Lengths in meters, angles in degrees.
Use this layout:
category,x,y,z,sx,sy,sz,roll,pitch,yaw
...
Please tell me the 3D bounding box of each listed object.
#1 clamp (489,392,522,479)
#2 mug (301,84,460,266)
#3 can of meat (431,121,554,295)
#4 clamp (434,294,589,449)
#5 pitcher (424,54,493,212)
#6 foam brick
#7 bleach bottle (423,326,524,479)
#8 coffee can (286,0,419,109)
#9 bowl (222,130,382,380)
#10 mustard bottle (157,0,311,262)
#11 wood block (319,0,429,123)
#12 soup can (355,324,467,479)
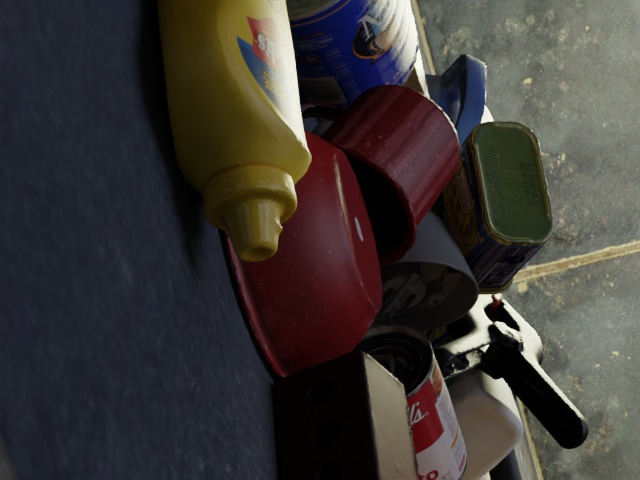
category,x,y,z,sx,sy,sz,roll,pitch,yaw
clamp,0.152,0.163,0.958,0.165,0.036,0.210,-142,-130,-70
mug,0.026,-0.050,0.676,0.081,0.117,0.093,-51,163,-37
can of meat,0.122,-0.023,0.764,0.084,0.057,0.102,118,-30,-61
clamp,0.121,0.079,0.775,0.120,0.039,0.171,30,17,-17
pitcher,0.094,-0.048,0.925,0.242,0.145,0.149,-80,150,-58
foam brick,0.014,0.103,0.527,0.051,0.053,0.078,43,31,-47
bleach bottle,0.095,0.098,0.890,0.068,0.103,0.251,40,18,-21
coffee can,0.001,-0.154,0.680,0.140,0.103,0.103,49,29,-66
bowl,-0.004,0.001,0.588,0.162,0.055,0.162,-14,90,-79
mustard bottle,-0.040,-0.079,0.500,0.096,0.058,0.191,52,26,-60
wood block,0.029,-0.196,0.905,0.090,0.090,0.206,60,19,-50
soup can,0.052,0.114,0.686,0.068,0.068,0.102,-90,163,-51
